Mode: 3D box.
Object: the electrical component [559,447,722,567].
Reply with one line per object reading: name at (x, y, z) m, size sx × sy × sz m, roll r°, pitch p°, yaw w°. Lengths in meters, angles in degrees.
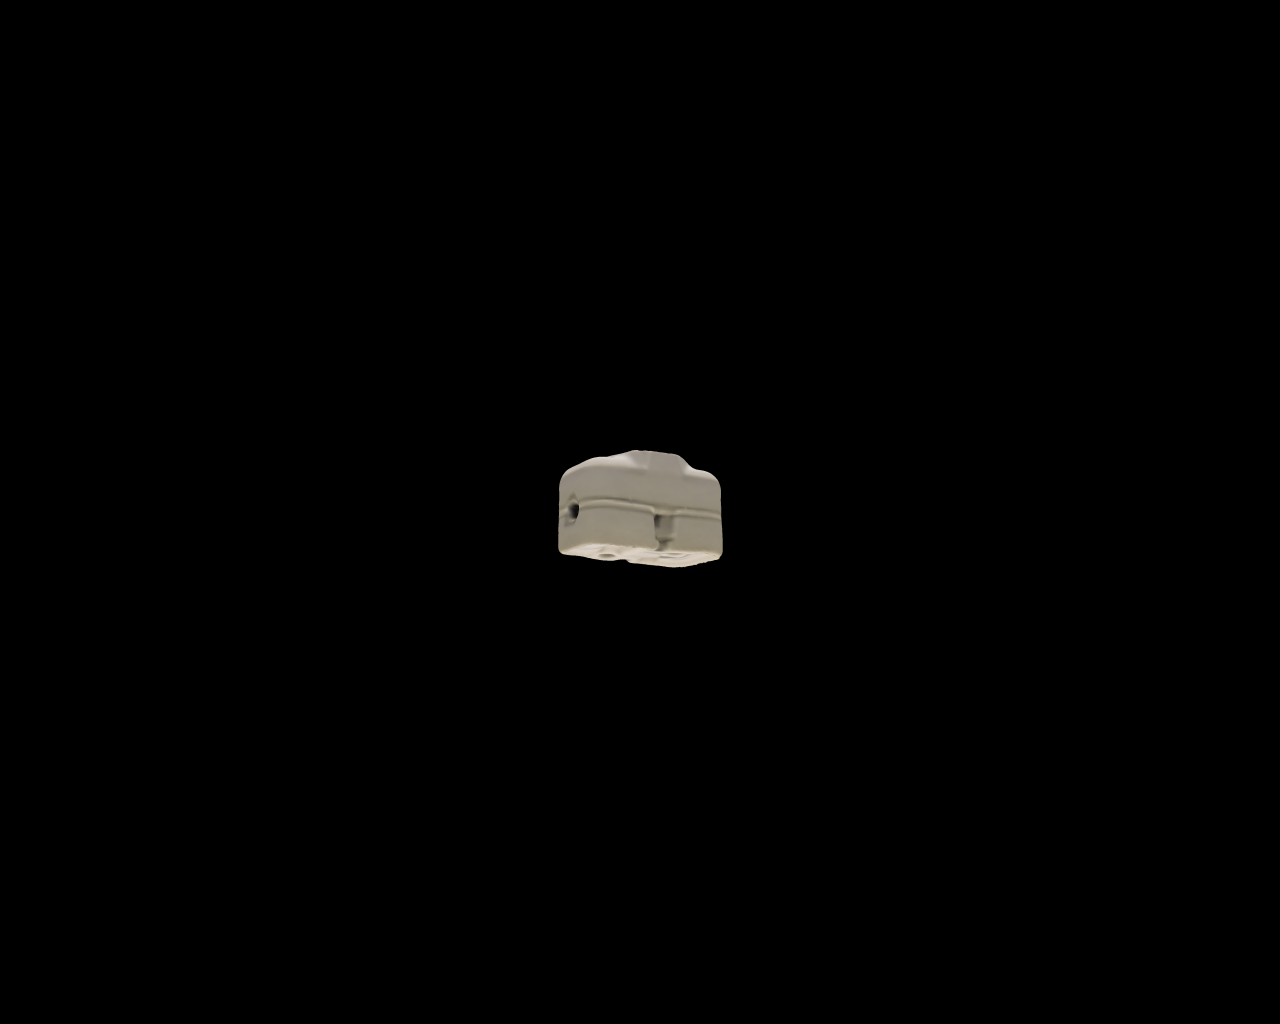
electrical component at (0.001, -0.003, 0.650) m, size 0.095 × 0.059 × 0.053 m, roll 7°, pitch -14°, yaw -30°
